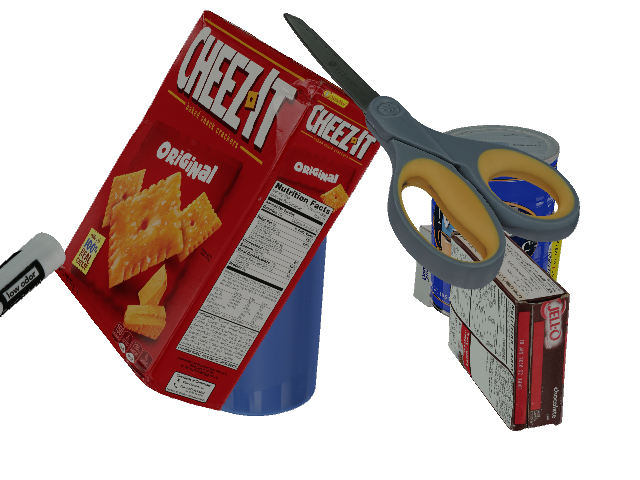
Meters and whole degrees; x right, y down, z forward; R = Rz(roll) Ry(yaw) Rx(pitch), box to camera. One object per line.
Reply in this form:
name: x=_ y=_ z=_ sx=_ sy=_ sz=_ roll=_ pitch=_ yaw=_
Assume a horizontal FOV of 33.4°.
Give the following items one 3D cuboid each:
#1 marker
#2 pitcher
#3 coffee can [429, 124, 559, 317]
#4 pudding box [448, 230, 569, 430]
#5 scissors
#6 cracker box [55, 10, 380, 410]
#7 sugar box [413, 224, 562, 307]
marker: x=-0.162 y=0.037 z=0.480 sx=0.020 sy=0.020 sz=0.121 roll=0 pitch=34 yaw=39
pitcher: x=-0.052 y=0.022 z=0.952 sx=0.149 sy=0.243 sz=0.145 roll=-5 pitch=17 yaw=-21
coffee can: x=0.143 y=-0.014 z=0.888 sx=0.103 sy=0.140 sz=0.103 roll=-2 pitch=24 yaw=1
pudding box: x=0.116 y=0.052 z=0.675 sx=0.039 sy=0.090 sz=0.113 roll=-8 pitch=24 yaw=-14
scissors: x=0.052 y=-0.055 z=0.511 sx=0.096 sy=0.016 sz=0.202 roll=-6 pitch=46 yaw=-16
cracker box: x=-0.073 y=-0.025 z=0.694 sx=0.072 sy=0.214 sz=0.164 roll=24 pitch=10 yaw=-40
sugar box: x=0.202 y=0.026 z=1.279 sx=0.176 sy=0.093 sz=0.048 roll=-5 pitch=20 yaw=-23
